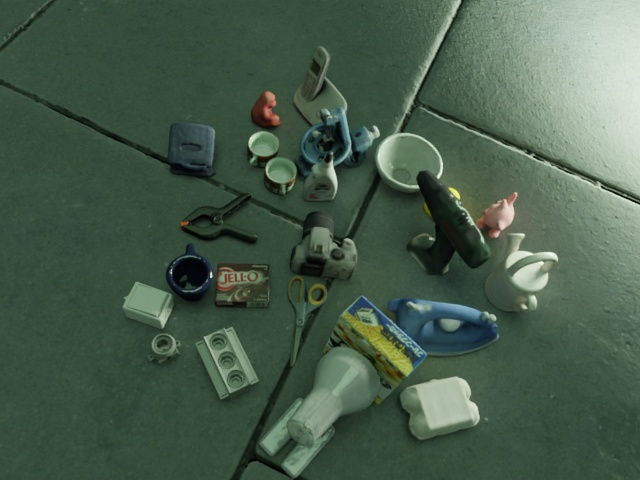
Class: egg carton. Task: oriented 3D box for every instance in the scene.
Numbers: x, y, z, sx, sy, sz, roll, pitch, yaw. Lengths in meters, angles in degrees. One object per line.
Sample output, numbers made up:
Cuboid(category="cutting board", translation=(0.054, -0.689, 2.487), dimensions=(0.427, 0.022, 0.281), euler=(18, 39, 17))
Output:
Cuboid(category="egg carton", translation=(0.237, 0.333, 1.141), dimensions=(0.150, 0.069, 0.107), euler=(-10, 64, -15))

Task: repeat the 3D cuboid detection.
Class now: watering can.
Cuboid(category="watering can", translation=(0.438, 0.068, 1.248), dimensions=(0.101, 0.194, 0.172), euler=(-22, 67, -20))

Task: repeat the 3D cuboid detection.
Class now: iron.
Cuboid(category="iron", translation=(0.274, 0.169, 1.195), dimensions=(0.258, 0.141, 0.118), euler=(6, 61, -7))

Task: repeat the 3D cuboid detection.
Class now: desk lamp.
Cuboid(category="desk lamp", translation=(0.000, 0.310, 1.029), dimensions=(0.118, 0.213, 0.203), euler=(39, 63, 12))

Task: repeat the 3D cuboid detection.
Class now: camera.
Cuboid(category="camera", translation=(0.012, 0.005, 1.262), dimensions=(0.143, 0.101, 0.137), euler=(8, 61, -6))

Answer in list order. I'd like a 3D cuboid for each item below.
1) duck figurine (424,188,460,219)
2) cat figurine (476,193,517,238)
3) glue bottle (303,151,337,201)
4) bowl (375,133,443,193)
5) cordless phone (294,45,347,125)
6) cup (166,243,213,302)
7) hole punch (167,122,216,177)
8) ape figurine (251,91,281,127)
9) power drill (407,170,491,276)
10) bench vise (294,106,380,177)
Cuboid(category="duck figurine", translation=(0.308, -0.087, 1.372), dimensions=(0.104, 0.086, 0.077), euler=(30, 61, 7))
Cuboid(category="cat figurine", translation=(0.430, -0.064, 1.363), dimensions=(0.067, 0.118, 0.128), euler=(39, 63, 12))
Cuboid(category="glue bottle", translation=(0.008, -0.147, 1.302), dimensions=(0.078, 0.173, 0.037), euler=(-5, 63, -12))
Cuboid(category="bowl", translation=(0.211, -0.177, 1.411), dimensions=(0.167, 0.075, 0.167), euler=(4, 61, -7))
Cuboid(category="cordless phone", translation=(0.010, -0.373, 1.419), dimensions=(0.094, 0.185, 0.147), euler=(-33, 71, -24))
Cuboid(category="cup", translation=(-0.266, 0.075, 1.179), dimensions=(0.092, 0.095, 0.117), euler=(-1, 62, -10))
Cuboid(category="hole punch", translation=(-0.296, -0.210, 1.331), dimensions=(0.109, 0.091, 0.101), euler=(3, 61, -8))
Cuboid(category="ape figurine", translation=(-0.133, -0.331, 1.425), dimensions=(0.076, 0.092, 0.078), euler=(1, 62, -9))
Cuboid(category="power drill", translation=(0.265, -0.018, 1.257), dimensions=(0.076, 0.208, 0.229), euler=(-32, 71, -23))
Cuboid(category="bench vise", translation=(0.041, -0.251, 1.338), dimensions=(0.208, 0.220, 0.121), euler=(-37, 73, -25))
